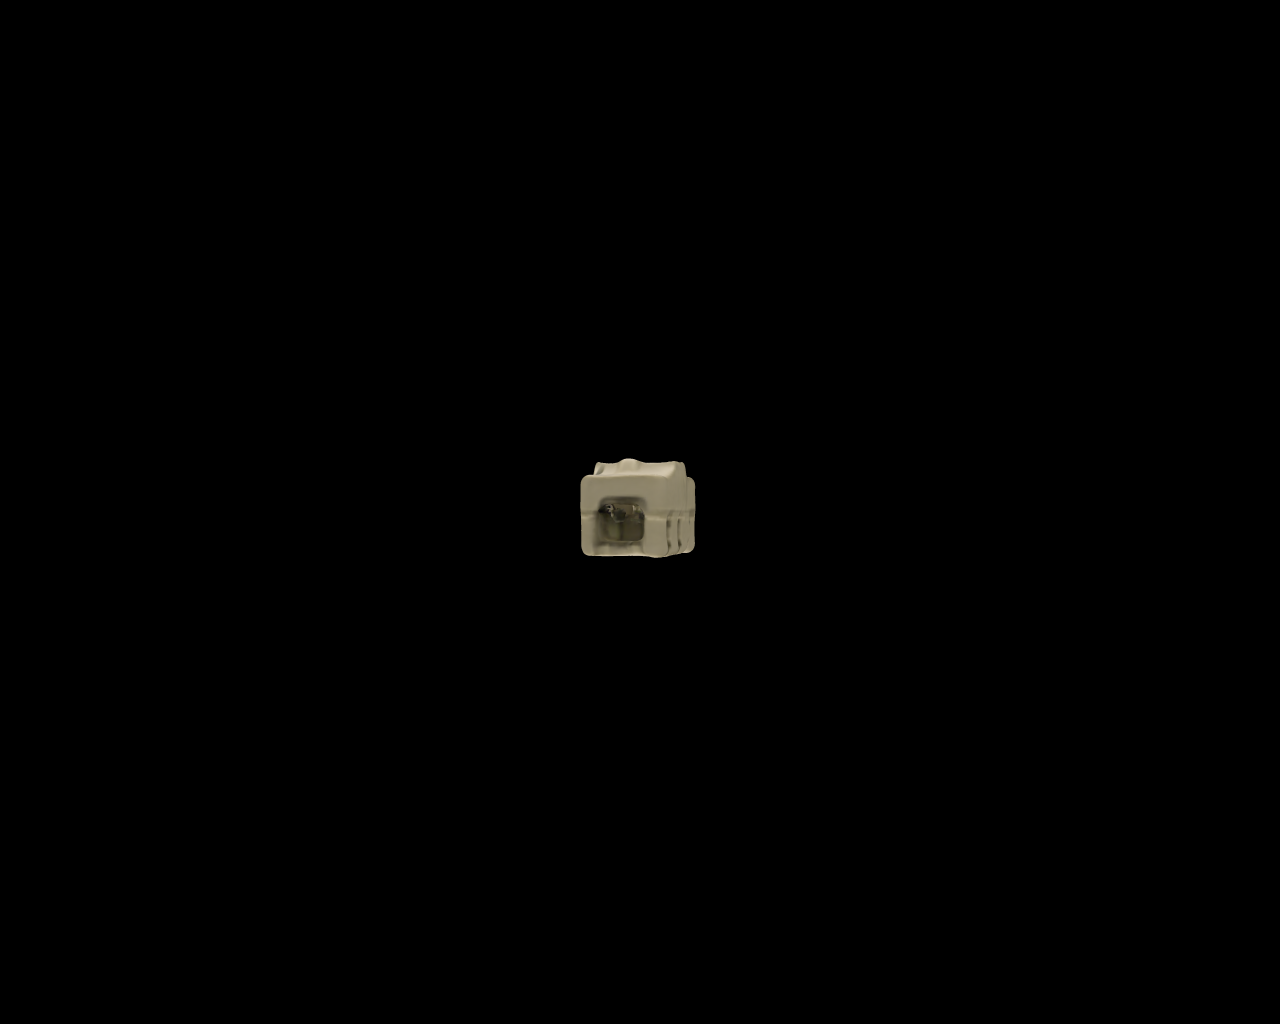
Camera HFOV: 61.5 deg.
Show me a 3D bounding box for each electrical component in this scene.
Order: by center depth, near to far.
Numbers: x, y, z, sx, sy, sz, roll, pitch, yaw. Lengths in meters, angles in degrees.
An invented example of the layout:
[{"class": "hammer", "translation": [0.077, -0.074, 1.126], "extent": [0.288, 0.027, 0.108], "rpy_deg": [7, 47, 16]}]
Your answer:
[{"class": "electrical component", "translation": [0.001, -0.003, 0.650], "extent": [0.050, 0.055, 0.089], "rpy_deg": [0, 0, 15]}]
